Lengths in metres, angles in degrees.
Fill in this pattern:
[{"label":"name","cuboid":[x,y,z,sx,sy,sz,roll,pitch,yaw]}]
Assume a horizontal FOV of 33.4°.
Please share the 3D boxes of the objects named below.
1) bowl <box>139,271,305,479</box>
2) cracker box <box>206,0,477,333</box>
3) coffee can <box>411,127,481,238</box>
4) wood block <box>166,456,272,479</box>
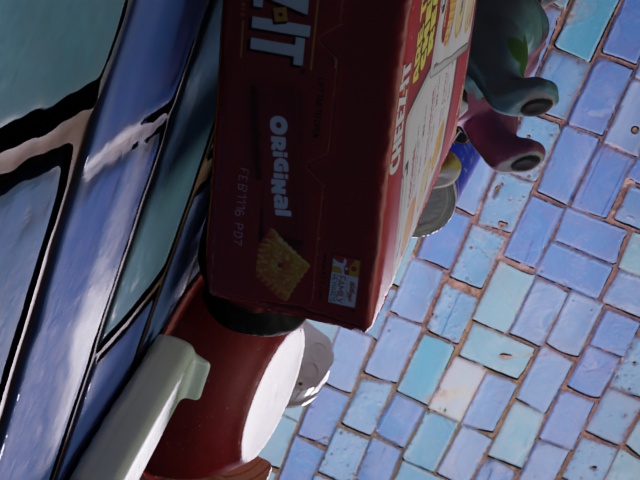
[{"label":"bowl","cuboid":[-0.053,0.086,0.666,0.162,0.055,0.162,21,90,-75]},{"label":"cracker box","cuboid":[0.020,-0.087,0.444,0.213,0.072,0.164,-57,156,-62]},{"label":"coffee can","cuboid":[0.096,-0.083,0.985,0.140,0.103,0.103,-56,171,-46]},{"label":"wood block","cuboid":[-0.111,0.235,0.770,0.090,0.090,0.206,-65,177,-49]}]
